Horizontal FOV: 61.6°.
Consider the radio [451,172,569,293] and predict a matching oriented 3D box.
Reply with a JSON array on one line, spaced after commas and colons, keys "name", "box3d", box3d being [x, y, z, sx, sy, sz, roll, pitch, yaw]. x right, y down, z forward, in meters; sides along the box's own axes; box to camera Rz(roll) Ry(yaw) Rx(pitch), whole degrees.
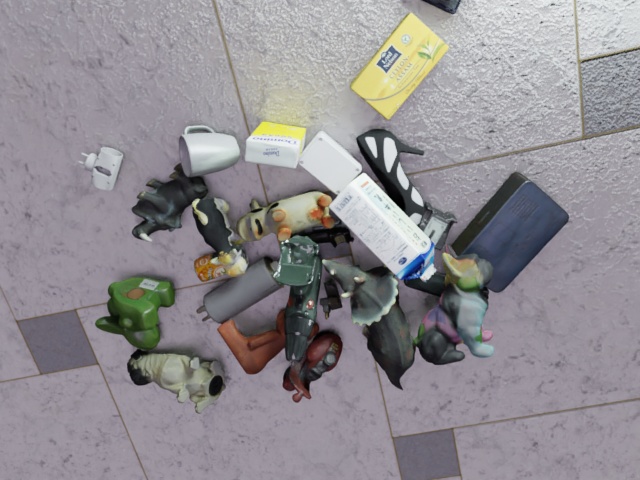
[{"name": "radio", "box3d": [0.385, -0.010, 1.108, 0.131, 0.073, 0.229, 33, 109, -11]}]

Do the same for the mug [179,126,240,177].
[{"name": "mug", "box3d": [-0.220, -0.179, 1.061, 0.107, 0.110, 0.080, -9, 148, -26]}]

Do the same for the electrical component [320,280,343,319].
[{"name": "electrical component", "box3d": [0.021, 0.128, 1.160, 0.045, 0.102, 0.078, -18, 86, 1]}]

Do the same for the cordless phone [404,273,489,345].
[{"name": "cordless phone", "box3d": [0.263, 0.143, 1.174, 0.184, 0.089, 0.146, 19, 111, 7]}]

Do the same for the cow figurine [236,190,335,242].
[{"name": "cow figurine", "box3d": [-0.077, -0.049, 1.094, 0.195, 0.127, 0.085, -18, 110, -7]}]

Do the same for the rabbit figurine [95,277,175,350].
[{"name": "rabbit figurine", "box3d": [-0.409, 0.177, 1.183, 0.159, 0.121, 0.170, 8, 125, 3]}]

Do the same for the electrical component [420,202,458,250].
[{"name": "electrical component", "box3d": [0.227, -0.011, 1.124, 0.075, 0.048, 0.119, 22, 110, -6]}]

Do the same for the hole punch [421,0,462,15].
[{"name": "hole punch", "box3d": [0.221, -0.476, 0.945, 0.142, 0.092, 0.115, 23, 79, -4]}]

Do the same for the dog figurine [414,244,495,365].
[{"name": "dog figurine", "box3d": [0.261, 0.123, 1.072, 0.192, 0.108, 0.219, -16, 97, 24]}]

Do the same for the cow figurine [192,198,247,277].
[{"name": "cow figurine", "box3d": [-0.202, -0.006, 1.086, 0.068, 0.098, 0.167, -28, 79, 8]}]

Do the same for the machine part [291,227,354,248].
[{"name": "machine part", "box3d": [-0.002, -0.003, 1.120, 0.139, 0.084, 0.039, -7, 78, 11]}]

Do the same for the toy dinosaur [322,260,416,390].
[{"name": "toy dinosaur", "box3d": [0.140, 0.196, 1.128, 0.131, 0.192, 0.404, -20, 107, 11]}]

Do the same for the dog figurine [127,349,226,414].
[{"name": "dog figurine", "box3d": [-0.334, 0.314, 1.254, 0.191, 0.121, 0.172, 7, 150, 33]}]

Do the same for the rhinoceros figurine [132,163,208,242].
[{"name": "rhinoceros figurine", "box3d": [-0.318, -0.073, 1.112, 0.190, 0.073, 0.112, -36, 115, 12]}]

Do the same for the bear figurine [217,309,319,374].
[{"name": "bear figurine", "box3d": [-0.107, 0.203, 1.191, 0.196, 0.120, 0.132, -37, 62, -12]}]

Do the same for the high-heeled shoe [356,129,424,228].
[{"name": "high-heeled shoe", "box3d": [0.129, -0.093, 1.073, 0.145, 0.086, 0.248, 6, 98, -12]}]

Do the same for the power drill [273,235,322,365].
[{"name": "power drill", "box3d": [-0.038, 0.106, 1.058, 0.086, 0.232, 0.207, 3, 147, 12]}]

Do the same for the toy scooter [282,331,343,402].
[{"name": "toy scooter", "box3d": [-0.020, 0.291, 1.197, 0.075, 0.135, 0.184, 42, 105, -11]}]

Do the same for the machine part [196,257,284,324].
[{"name": "machine part", "box3d": [-0.165, 0.110, 1.166, 0.243, 0.079, 0.079, -31, 106, 12]}]

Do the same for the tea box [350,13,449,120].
[{"name": "tea box", "box3d": [0.145, -0.322, 1.003, 0.098, 0.068, 0.169, 36, 108, -11]}]
